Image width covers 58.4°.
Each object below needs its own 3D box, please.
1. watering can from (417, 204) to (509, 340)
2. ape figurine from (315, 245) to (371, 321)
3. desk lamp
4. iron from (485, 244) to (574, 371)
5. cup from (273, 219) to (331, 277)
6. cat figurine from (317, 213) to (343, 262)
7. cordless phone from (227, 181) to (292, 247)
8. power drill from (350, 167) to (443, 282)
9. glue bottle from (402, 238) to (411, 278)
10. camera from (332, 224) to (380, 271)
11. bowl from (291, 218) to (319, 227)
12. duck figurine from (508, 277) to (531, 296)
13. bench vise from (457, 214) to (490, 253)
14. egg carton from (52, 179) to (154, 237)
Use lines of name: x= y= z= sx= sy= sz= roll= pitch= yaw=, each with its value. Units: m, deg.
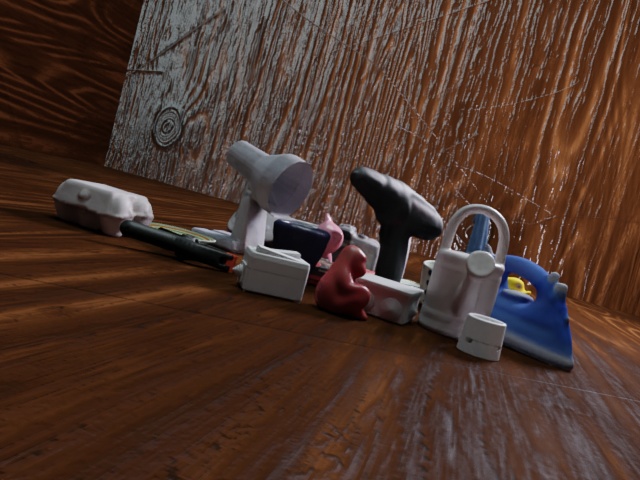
watering can: x=0.218 y=0.044 z=0.831 sx=0.101 sy=0.194 sz=0.172 roll=14 pitch=4 yaw=-16
ape figurine: x=0.037 y=0.053 z=0.766 sx=0.076 sy=0.092 sz=0.078 roll=15 pitch=4 yaw=-6
desk lamp: x=-0.132 y=-0.080 z=1.118 sx=0.202 sy=0.213 sz=0.118 roll=17 pitch=4 yaw=31
iron: x=0.316 y=0.093 z=0.902 sx=0.119 sy=0.141 sz=0.257 roll=13 pitch=4 yaw=-25
cup: x=-0.040 y=0.021 z=0.912 sx=0.092 sy=0.095 sz=0.117 roll=14 pitch=4 yaw=-10
cat figurine: x=0.011 y=0.004 z=1.182 sx=0.067 sy=0.118 sz=0.128 roll=15 pitch=4 yaw=-4
cordless phone: x=-0.132 y=-0.082 z=1.373 sx=0.147 sy=0.185 sz=0.094 roll=16 pitch=4 yaw=20
power drill: x=0.114 y=-0.001 z=0.976 sx=0.230 sy=0.208 sz=0.075 roll=12 pitch=5 yaw=-43
glue bottle: x=0.201 y=0.011 z=1.415 sx=0.037 sy=0.173 sz=0.078 roll=15 pitch=4 yaw=-7
camera: x=0.075 y=0.016 z=1.395 sx=0.143 sy=0.101 sz=0.137 roll=16 pitch=4 yaw=7
bowl: x=-0.058 y=-0.013 z=1.485 sx=0.167 sy=0.075 sz=0.167 roll=15 pitch=4 yaw=-1
duck figurine: x=0.423 y=0.125 z=1.287 sx=0.104 sy=0.086 sz=0.078 roll=18 pitch=5 yaw=37
bench vise: x=0.357 y=0.038 z=1.284 sx=0.122 sy=0.220 sz=0.207 roll=14 pitch=4 yaw=-17
egg carton: x=-0.353 y=-0.052 z=0.933 sx=0.150 sy=0.069 sz=0.107 roll=16 pitch=4 yaw=20
